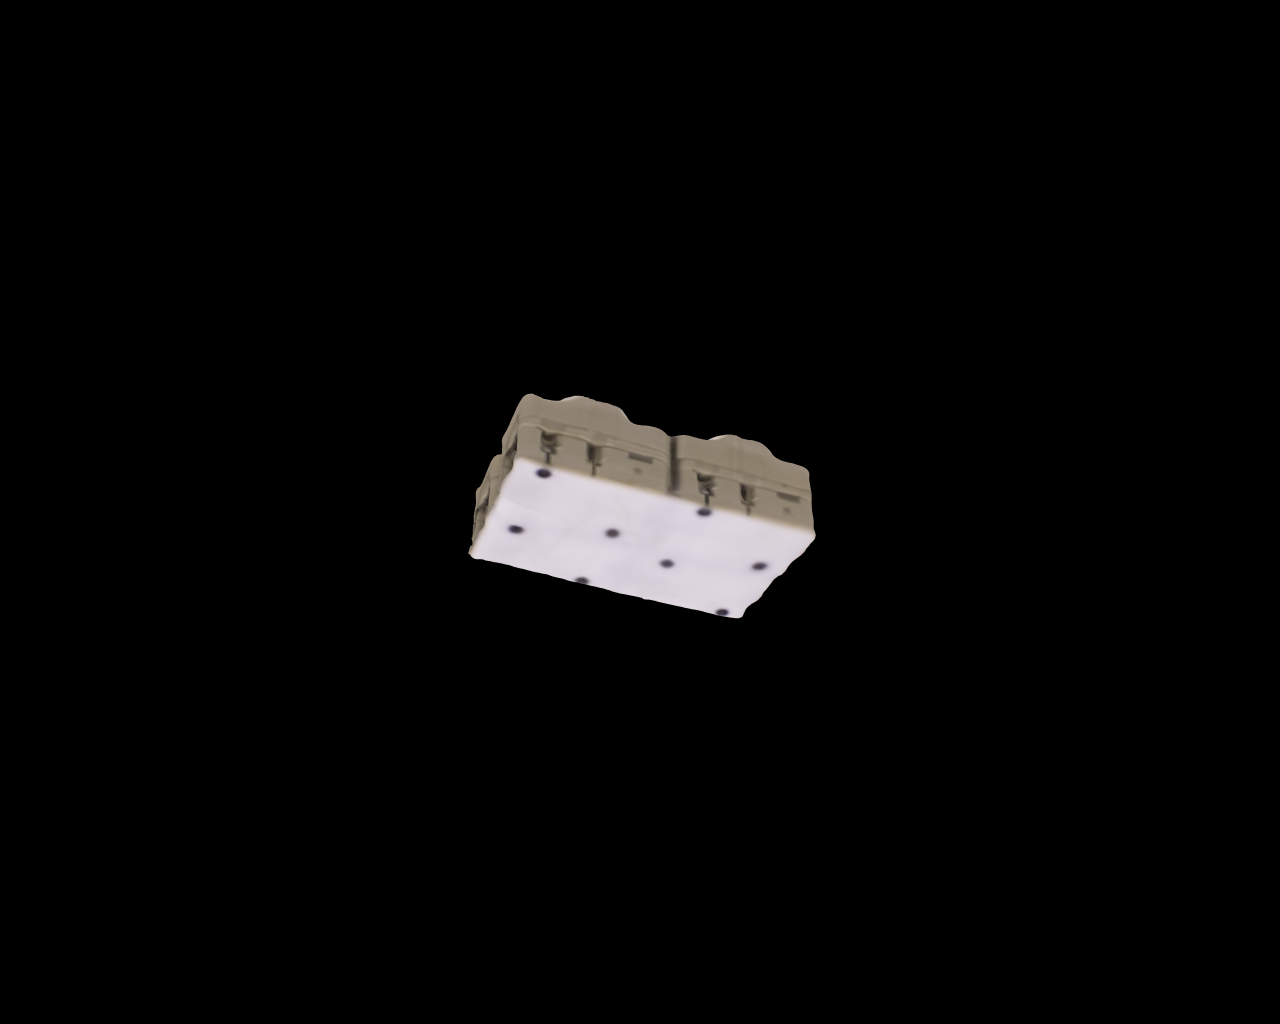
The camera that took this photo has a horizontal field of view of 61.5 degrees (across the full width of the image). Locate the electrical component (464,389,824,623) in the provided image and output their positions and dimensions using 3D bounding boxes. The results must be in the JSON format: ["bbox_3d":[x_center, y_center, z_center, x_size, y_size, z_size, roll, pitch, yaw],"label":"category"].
[{"bbox_3d":[0.001,-0.003,0.650,0.186,0.060,0.105,14,-40,-17],"label":"electrical component"}]
